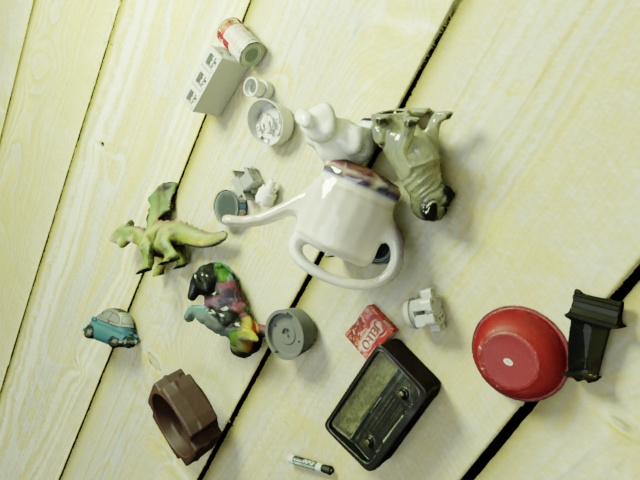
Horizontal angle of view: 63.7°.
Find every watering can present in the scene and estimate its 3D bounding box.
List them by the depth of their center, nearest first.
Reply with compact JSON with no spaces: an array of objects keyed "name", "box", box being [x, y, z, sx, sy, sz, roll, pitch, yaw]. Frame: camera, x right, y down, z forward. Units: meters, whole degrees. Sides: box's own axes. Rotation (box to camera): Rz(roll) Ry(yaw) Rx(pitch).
[{"name":"watering can","box":[0.003,-0.048,0.953,0.348,0.104,0.224,24,92,9]}]

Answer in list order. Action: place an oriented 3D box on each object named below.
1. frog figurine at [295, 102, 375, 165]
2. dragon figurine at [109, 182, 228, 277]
[{"name":"frog figurine","box":[0.025,-0.195,0.979,0.138,0.160,0.121,23,108,33]},{"name":"dragon figurine","box":[-0.403,-0.042,1.347,0.407,0.121,0.246,-22,71,26]}]
